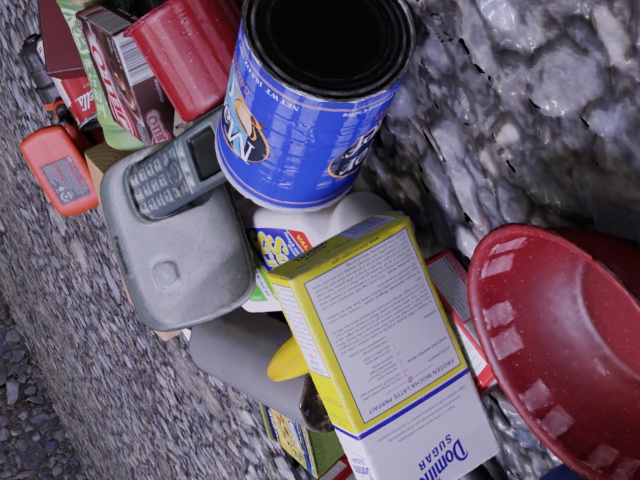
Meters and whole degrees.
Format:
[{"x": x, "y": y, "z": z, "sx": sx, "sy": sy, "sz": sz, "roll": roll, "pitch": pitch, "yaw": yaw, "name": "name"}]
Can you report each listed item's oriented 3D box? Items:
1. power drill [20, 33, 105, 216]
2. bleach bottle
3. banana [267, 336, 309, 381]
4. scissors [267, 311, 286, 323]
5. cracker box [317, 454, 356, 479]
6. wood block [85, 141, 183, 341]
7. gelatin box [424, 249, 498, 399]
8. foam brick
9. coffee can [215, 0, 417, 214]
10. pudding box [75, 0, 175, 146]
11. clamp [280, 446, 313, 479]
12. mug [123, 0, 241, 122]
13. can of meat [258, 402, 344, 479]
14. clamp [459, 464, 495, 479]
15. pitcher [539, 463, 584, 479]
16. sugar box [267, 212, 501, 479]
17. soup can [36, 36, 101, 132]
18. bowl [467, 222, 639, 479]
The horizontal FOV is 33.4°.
[{"x": -0.284, "y": -0.125, "z": 1.186, "sx": 0.187, "sy": 0.057, "sz": 0.184, "roll": -100, "pitch": -15, "yaw": -61, "name": "power drill"}, {"x": -0.005, "y": 0.001, "z": 0.825, "sx": 0.251, "sy": 0.068, "sz": 0.102, "roll": -14, "pitch": 100, "yaw": 63, "name": "bleach bottle"}, {"x": 0.001, "y": 0.080, "z": 0.824, "sx": 0.037, "sy": 0.069, "sz": 0.198, "roll": 58, "pitch": 165, "yaw": 1, "name": "banana"}, {"x": -0.032, "y": 0.079, "z": 1.027, "sx": 0.096, "sy": 0.016, "sz": 0.202, "roll": 37, "pitch": 147, "yaw": 43, "name": "scissors"}, {"x": 0.096, "y": 0.275, "z": 0.867, "sx": 0.164, "sy": 0.072, "sz": 0.214, "roll": 55, "pitch": 162, "yaw": -24, "name": "cracker box"}, {"x": -0.166, "y": -0.009, "z": 1.116, "sx": 0.090, "sy": 0.090, "sz": 0.206, "roll": 40, "pitch": 150, "yaw": 42, "name": "wood block"}, {"x": 0.093, "y": 0.060, "z": 0.723, "sx": 0.089, "sy": 0.030, "sz": 0.073, "roll": 54, "pitch": 157, "yaw": 18, "name": "gelatin box"}, {"x": -0.246, "y": -0.204, "z": 1.065, "sx": 0.053, "sy": 0.051, "sz": 0.078, "roll": -21, "pitch": -75, "yaw": -84, "name": "foam brick"}, {"x": -0.007, "y": -0.093, "z": 0.668, "sx": 0.103, "sy": 0.102, "sz": 0.140, "roll": 55, "pitch": 157, "yaw": 15, "name": "coffee can"}, {"x": -0.167, "y": -0.145, "z": 0.937, "sx": 0.090, "sy": 0.039, "sz": 0.113, "roll": 34, "pitch": 145, "yaw": 49, "name": "pudding box"}, {"x": -0.012, "y": 0.250, "z": 1.153, "sx": 0.120, "sy": 0.039, "sz": 0.171, "roll": -17, "pitch": 97, "yaw": 61, "name": "clamp"}, {"x": -0.094, "y": -0.140, "z": 0.812, "sx": 0.117, "sy": 0.093, "sz": 0.081, "roll": -17, "pitch": 106, "yaw": 57, "name": "mug"}, {"x": -0.013, "y": 0.174, "z": 1.045, "sx": 0.084, "sy": 0.057, "sz": 0.102, "roll": 33, "pitch": 144, "yaw": 47, "name": "can of meat"}, {"x": 0.094, "y": 0.155, "z": 0.800, "sx": 0.165, "sy": 0.036, "sz": 0.210, "roll": 30, "pitch": 151, "yaw": 48, "name": "clamp"}, {"x": 0.191, "y": 0.252, "z": 0.608, "sx": 0.149, "sy": 0.144, "sz": 0.243, "roll": 0, "pitch": 117, "yaw": 35, "name": "pitcher"}, {"x": 0.043, "y": 0.080, "z": 0.689, "sx": 0.048, "sy": 0.093, "sz": 0.176, "roll": 13, "pitch": 127, "yaw": 64, "name": "sugar box"}, {"x": -0.247, "y": -0.175, "z": 1.129, "sx": 0.102, "sy": 0.068, "sz": 0.069, "roll": 62, "pitch": 158, "yaw": 0, "name": "soup can"}, {"x": 0.150, "y": 0.053, "z": 0.560, "sx": 0.162, "sy": 0.055, "sz": 0.162, "roll": 47, "pitch": 153, "yaw": 32, "name": "bowl"}]
